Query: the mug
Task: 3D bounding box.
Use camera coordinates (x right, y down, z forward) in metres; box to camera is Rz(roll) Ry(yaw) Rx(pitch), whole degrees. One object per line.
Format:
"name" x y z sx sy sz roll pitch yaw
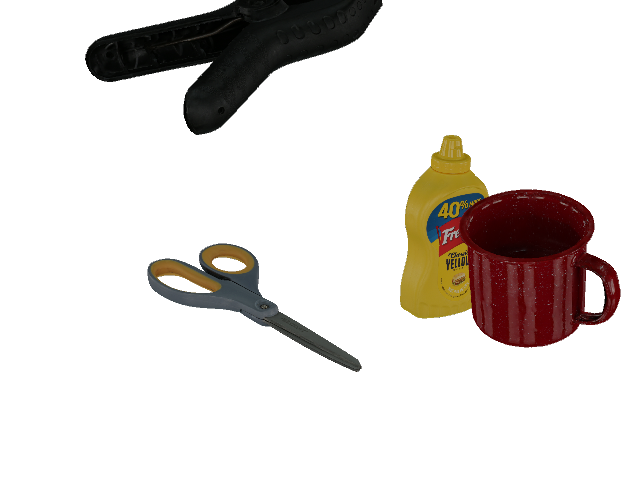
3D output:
"mug" 0.157 0.025 0.756 0.117 0.081 0.093 18 41 34

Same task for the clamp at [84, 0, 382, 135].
"clamp" -0.030 -0.108 0.573 0.171 0.039 0.120 -26 42 -17

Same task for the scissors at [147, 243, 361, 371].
"scissors" -0.039 0.044 0.816 0.202 0.016 0.096 17 32 24

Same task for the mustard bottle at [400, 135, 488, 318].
"mustard bottle" 0.133 -0.017 1.127 0.096 0.192 0.058 -11 25 -28
